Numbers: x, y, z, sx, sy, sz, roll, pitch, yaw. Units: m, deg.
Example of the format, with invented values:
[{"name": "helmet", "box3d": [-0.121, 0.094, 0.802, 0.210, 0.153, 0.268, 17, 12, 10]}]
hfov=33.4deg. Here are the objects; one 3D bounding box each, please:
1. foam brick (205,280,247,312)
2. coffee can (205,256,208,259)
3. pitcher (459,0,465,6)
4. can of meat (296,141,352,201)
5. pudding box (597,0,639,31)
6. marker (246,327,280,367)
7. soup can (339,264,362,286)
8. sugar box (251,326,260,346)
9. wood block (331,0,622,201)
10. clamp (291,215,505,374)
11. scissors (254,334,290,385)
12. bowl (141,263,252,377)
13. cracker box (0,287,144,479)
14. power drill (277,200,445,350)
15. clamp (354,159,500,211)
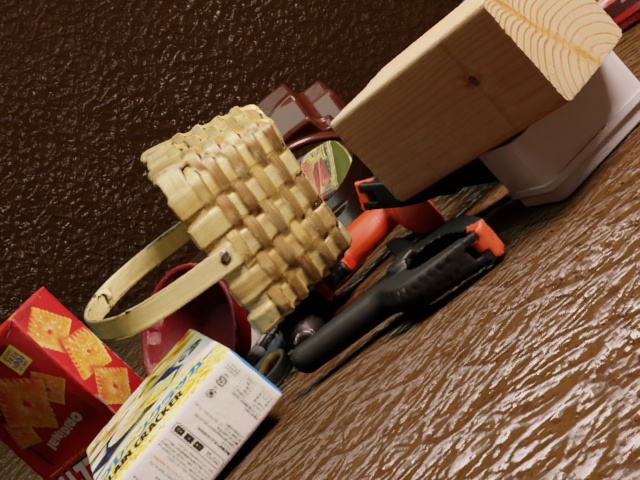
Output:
[{"name": "foam brick", "box3d": [-0.100, 0.055, 1.227, 0.051, 0.053, 0.078, -26, 7, 16]}, {"name": "coffee can", "box3d": [-0.138, 0.081, 1.381, 0.140, 0.103, 0.102, -41, 8, 17]}, {"name": "pitcher", "box3d": [0.214, -0.251, 1.306, 0.243, 0.145, 0.149, -46, -22, 5]}, {"name": "can of meat", "box3d": [-0.001, -0.070, 1.378, 0.084, 0.057, 0.102, -29, 49, 25]}, {"name": "pudding box", "box3d": [0.325, -0.258, 1.097, 0.113, 0.039, 0.090, -49, 9, -34]}, {"name": "marker", "box3d": [-0.050, 0.099, 1.151, 0.020, 0.020, 0.121, -39, 9, 31]}, {"name": "soup can", "box3d": [-0.008, 0.001, 1.148, 0.068, 0.102, 0.068, -43, 7, 7]}, {"name": "sugar box", "box3d": [-0.146, 0.155, 1.245, 0.176, 0.048, 0.093, -40, 8, -3]}, {"name": "wood block", "box3d": [0.109, -0.117, 0.799, 0.090, 0.091, 0.206, -48, 9, -32]}, {"name": "clamp", "box3d": [0.065, 0.035, 0.838, 0.164, 0.036, 0.210, -47, 9, -27]}, {"name": "scissors", "box3d": [-0.057, 0.122, 1.070, 0.096, 0.016, 0.201, -42, 7, 10]}, {"name": "bowl", "box3d": [-0.124, 0.107, 1.151, 0.055, 0.162, 0.162, 7, -35, -45]}, {"name": "cracker box", "box3d": [-0.272, 0.177, 1.131, 0.164, 0.213, 0.072, -38, 10, 36]}, {"name": "power drill", "box3d": [0.030, 0.019, 1.024, 0.188, 0.057, 0.184, -41, 16, 8]}, {"name": "clamp", "box3d": [0.116, -0.058, 0.923, 0.171, 0.039, 0.120, -20, 8, 4]}]
